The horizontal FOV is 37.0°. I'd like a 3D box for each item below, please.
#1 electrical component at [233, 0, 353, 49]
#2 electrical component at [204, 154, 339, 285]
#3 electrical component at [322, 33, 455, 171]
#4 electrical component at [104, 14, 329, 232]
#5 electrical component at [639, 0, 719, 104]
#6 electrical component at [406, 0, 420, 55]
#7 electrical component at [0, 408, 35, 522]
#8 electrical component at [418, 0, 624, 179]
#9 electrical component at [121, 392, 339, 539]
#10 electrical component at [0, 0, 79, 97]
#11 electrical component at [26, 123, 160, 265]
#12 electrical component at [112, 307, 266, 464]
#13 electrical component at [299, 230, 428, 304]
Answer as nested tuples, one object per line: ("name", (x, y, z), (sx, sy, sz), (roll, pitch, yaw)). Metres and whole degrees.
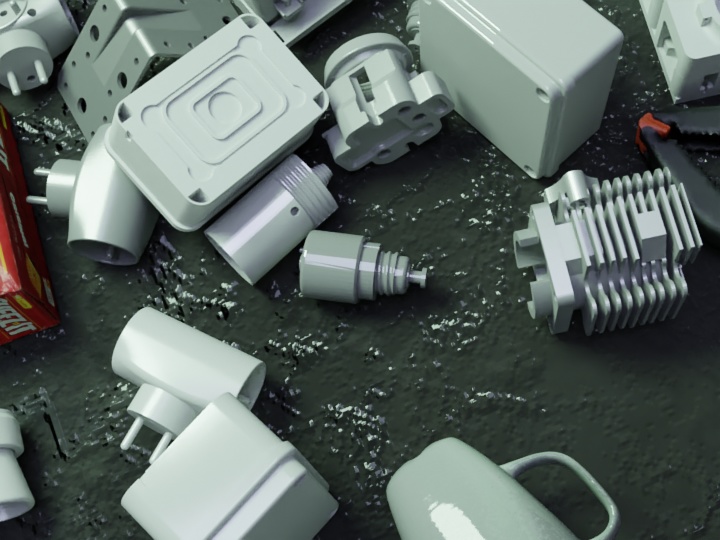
("electrical component", (-0.028, -0.209, 0.692), (0.121, 0.063, 0.078), (-37, 70, -4))
("electrical component", (-0.049, -0.034, 0.644), (0.081, 0.043, 0.043), (-43, 71, -9))
("electrical component", (0.011, -0.105, 0.654), (0.078, 0.058, 0.057), (-30, 64, 20))
("electrical component", (-0.085, -0.085, 0.635), (0.113, 0.057, 0.078), (-42, 91, -24))
("electrical component", (0.220, -0.190, 0.660), (0.089, 0.061, 0.150), (-12, 69, 2))
("electrical component", (0.049, -0.173, 0.685), (0.040, 0.040, 0.078), (17, 73, 12))
("electrical component", (-0.212, 0.112, 0.609), (0.045, 0.045, 0.055), (-19, 69, 0))
("electrical component", (0.090, -0.123, 0.626), (0.056, 0.108, 0.109), (-42, 71, -12))
("electrical component", (-0.062, 0.120, 0.553), (0.057, 0.113, 0.078), (40, 79, 21))
("electrical component", (-0.223, -0.144, 0.700), (0.077, 0.044, 0.079), (-25, 58, -3))
("electrical component", (-0.166, -0.048, 0.662), (0.079, 0.044, 0.077), (7, 71, 9))
("electrical component", (-0.106, 0.071, 0.609), (0.077, 0.043, 0.079), (24, 70, 12))
("electrical component", (0.000, 0.000, 0.628), (0.078, 0.040, 0.040), (7, 71, 8))
